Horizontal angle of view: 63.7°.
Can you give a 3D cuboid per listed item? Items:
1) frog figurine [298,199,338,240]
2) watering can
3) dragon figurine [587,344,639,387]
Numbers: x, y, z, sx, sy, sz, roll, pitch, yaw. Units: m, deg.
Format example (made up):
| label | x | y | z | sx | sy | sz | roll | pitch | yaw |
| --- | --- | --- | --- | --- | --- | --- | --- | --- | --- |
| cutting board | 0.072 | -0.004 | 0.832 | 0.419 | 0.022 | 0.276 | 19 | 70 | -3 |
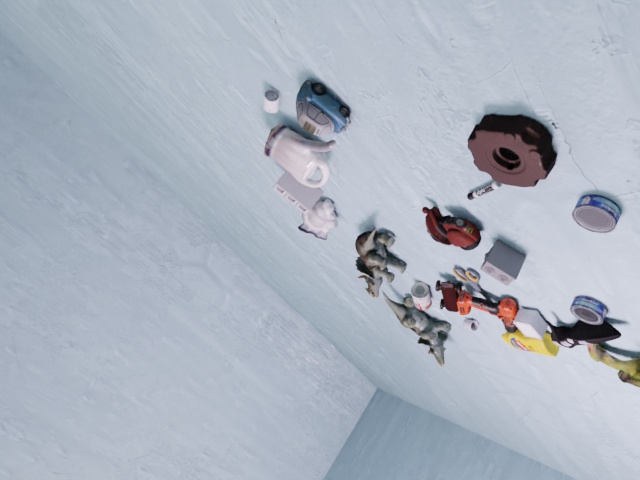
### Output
| label | x | y | z | sx | sy | sz | roll | pitch | yaw |
| --- | --- | --- | --- | --- | --- | --- | --- | --- | --- |
| frog figurine | 0.006 | -0.094 | 1.868 | 0.139 | 0.124 | 0.156 | 37 | 125 | 21 |
| watering can | -0.057 | -0.266 | 1.534 | 0.225 | 0.105 | 0.342 | 36 | 161 | 2 |
| dragon figurine | 0.931 | 0.387 | 1.405 | 0.414 | 0.122 | 0.240 | 30 | 177 | 24 |
